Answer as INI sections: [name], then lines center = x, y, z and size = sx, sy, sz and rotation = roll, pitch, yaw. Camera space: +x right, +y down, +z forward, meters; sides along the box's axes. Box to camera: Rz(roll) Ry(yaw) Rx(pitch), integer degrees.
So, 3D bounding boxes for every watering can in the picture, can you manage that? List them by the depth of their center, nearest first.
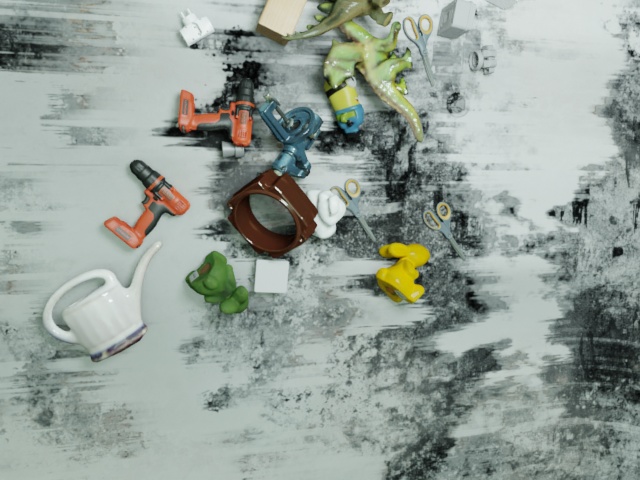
[watering can]
center = -0.514, 0.165, 1.304
size = 0.349, 0.104, 0.222
rotation = -29, 103, -7

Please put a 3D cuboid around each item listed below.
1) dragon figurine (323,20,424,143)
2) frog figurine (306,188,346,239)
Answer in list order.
[dragon figurine]
center = 0.120, -0.434, 1.339
size = 0.243, 0.120, 0.414
rotation = -10, 77, -17
[frog figurine]
center = 0.004, -0.069, 1.364
size = 0.123, 0.160, 0.136
rotation = -11, 100, -9
